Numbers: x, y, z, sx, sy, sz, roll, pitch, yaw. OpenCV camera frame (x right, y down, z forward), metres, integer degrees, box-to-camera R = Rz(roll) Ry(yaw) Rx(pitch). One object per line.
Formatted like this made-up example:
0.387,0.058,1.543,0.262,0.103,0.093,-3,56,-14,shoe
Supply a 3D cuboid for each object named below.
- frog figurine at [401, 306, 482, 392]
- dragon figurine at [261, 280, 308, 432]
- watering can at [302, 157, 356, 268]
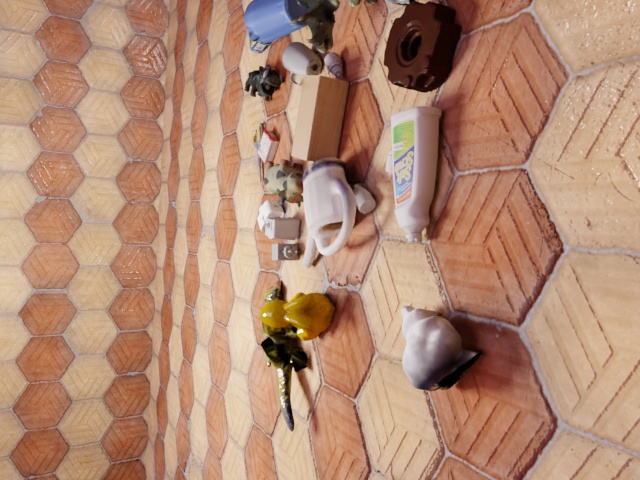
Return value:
0.182,0.177,0.903,0.162,0.123,0.134,52,152,34,frog figurine
-0.118,0.316,1.470,0.240,0.122,0.415,129,140,-71,dragon figurine
0.004,-0.063,1.261,0.342,0.104,0.228,137,130,-62,watering can
